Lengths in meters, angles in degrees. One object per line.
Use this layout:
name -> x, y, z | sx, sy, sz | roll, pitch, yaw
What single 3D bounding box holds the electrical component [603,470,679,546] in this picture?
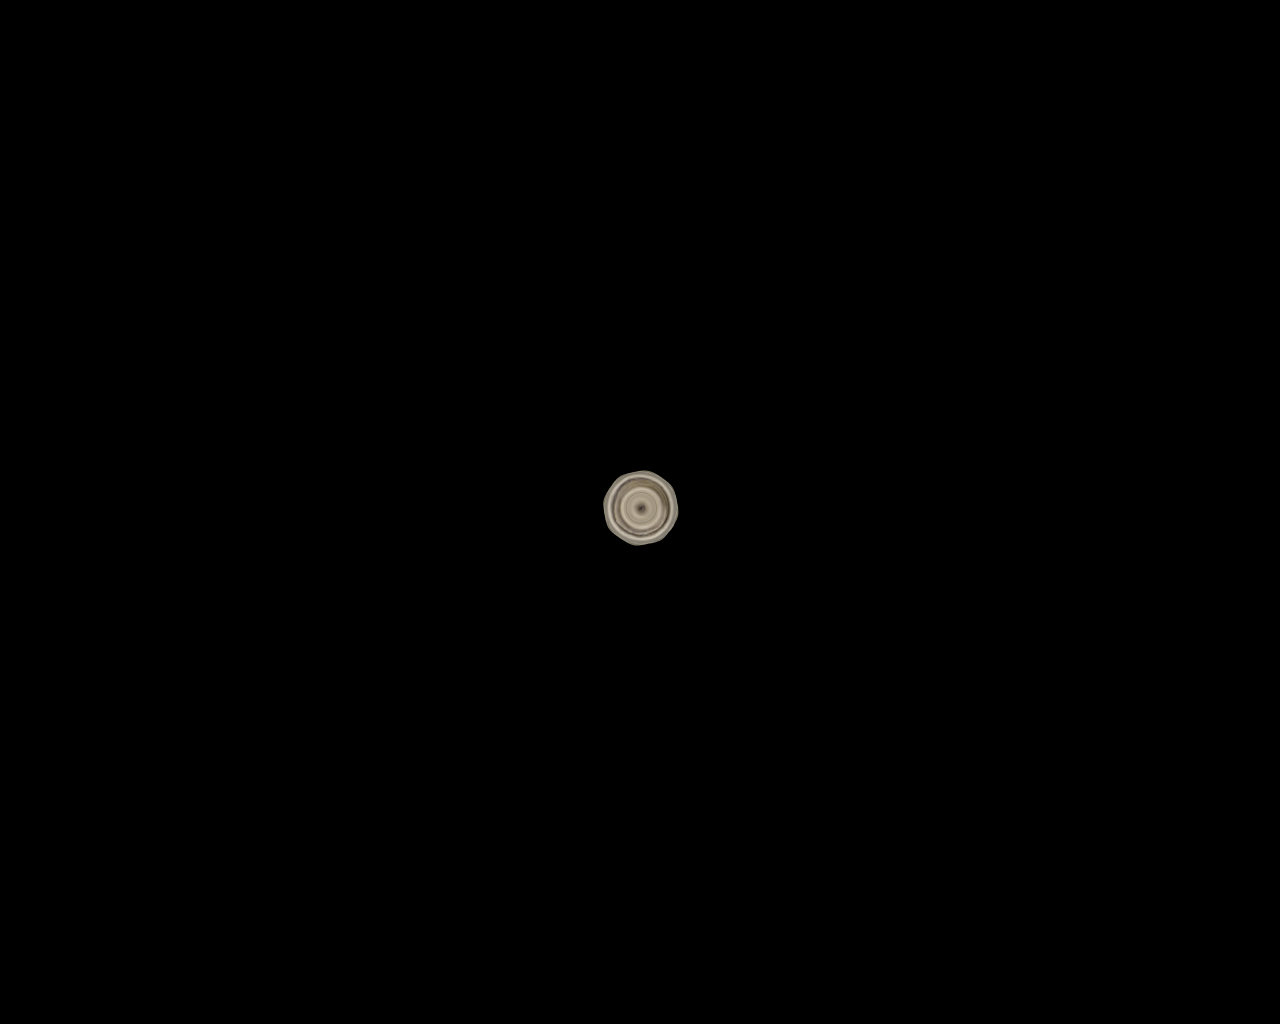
electrical component -> 0.001, -0.003, 0.650 | 0.048, 0.048, 0.062 | 0, 0, 0
